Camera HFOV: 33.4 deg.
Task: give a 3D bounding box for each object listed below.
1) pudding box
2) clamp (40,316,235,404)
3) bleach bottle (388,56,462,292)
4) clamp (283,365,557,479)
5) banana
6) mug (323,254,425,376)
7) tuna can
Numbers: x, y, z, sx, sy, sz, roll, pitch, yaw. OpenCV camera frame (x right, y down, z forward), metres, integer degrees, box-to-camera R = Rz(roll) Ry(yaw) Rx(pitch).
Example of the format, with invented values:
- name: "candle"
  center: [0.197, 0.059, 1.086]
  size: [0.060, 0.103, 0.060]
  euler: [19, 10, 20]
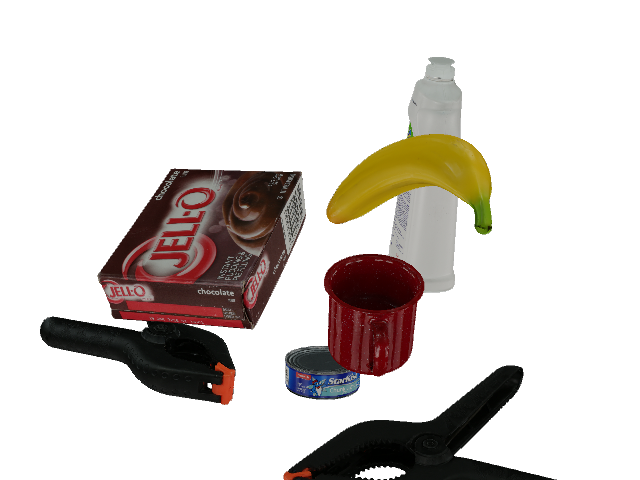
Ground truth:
- name: "pudding box"
  center: [-0.066, 0.002, 0.631]
  size: [0.090, 0.039, 0.113]
  euler: [3, 36, 18]
- name: "clamp"
  center: [-0.129, 0.081, 0.874]
  size: [0.172, 0.039, 0.120]
  euler: [22, 35, 25]
- name: "bleach bottle"
  center: [0.122, -0.075, 1.181]
  size: [0.068, 0.251, 0.102]
  euler: [-1, 25, -10]
- name: "clamp"
  center: [0.077, 0.147, 0.735]
  size: [0.210, 0.036, 0.164]
  euler: [-5, 28, -5]
- name: "banana"
  center: [0.064, -0.044, 0.777]
  size: [0.037, 0.069, 0.198]
  euler: [32, -13, -26]
- name: "mug"
  center: [0.050, 0.078, 0.994]
  size: [0.093, 0.081, 0.117]
  euler: [-3, 34, -7]
- name: "tuna can"
  center: [0.003, 0.148, 1.199]
  size: [0.086, 0.034, 0.086]
  euler: [1, 14, -1]
